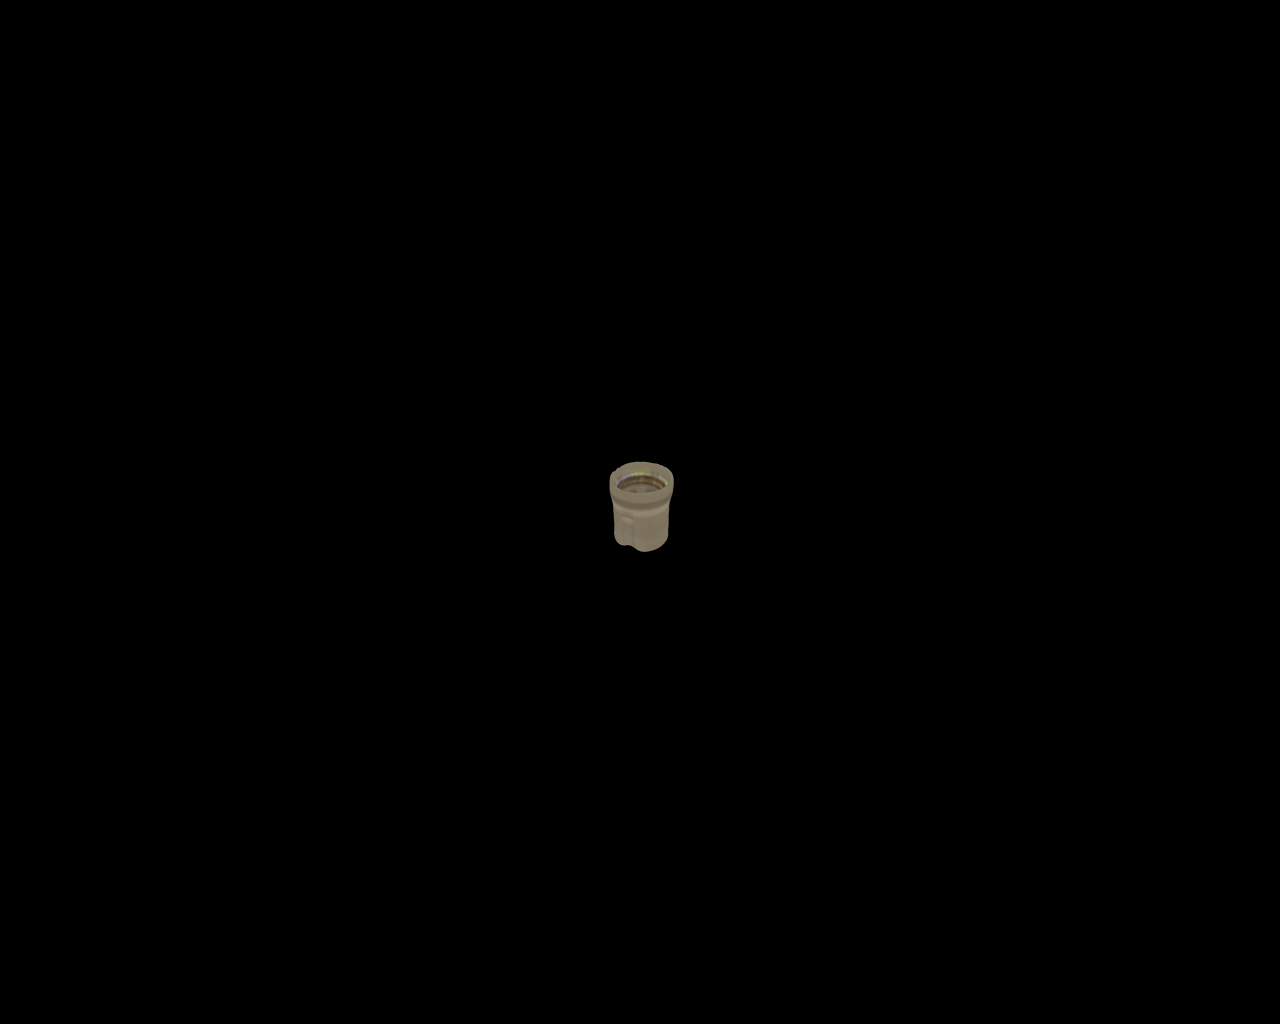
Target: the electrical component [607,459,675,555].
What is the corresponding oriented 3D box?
[{"bbox_3d":[0.001,-0.003,0.650,0.040,0.046,0.040,0,33,0],"label":"electrical component"}]
